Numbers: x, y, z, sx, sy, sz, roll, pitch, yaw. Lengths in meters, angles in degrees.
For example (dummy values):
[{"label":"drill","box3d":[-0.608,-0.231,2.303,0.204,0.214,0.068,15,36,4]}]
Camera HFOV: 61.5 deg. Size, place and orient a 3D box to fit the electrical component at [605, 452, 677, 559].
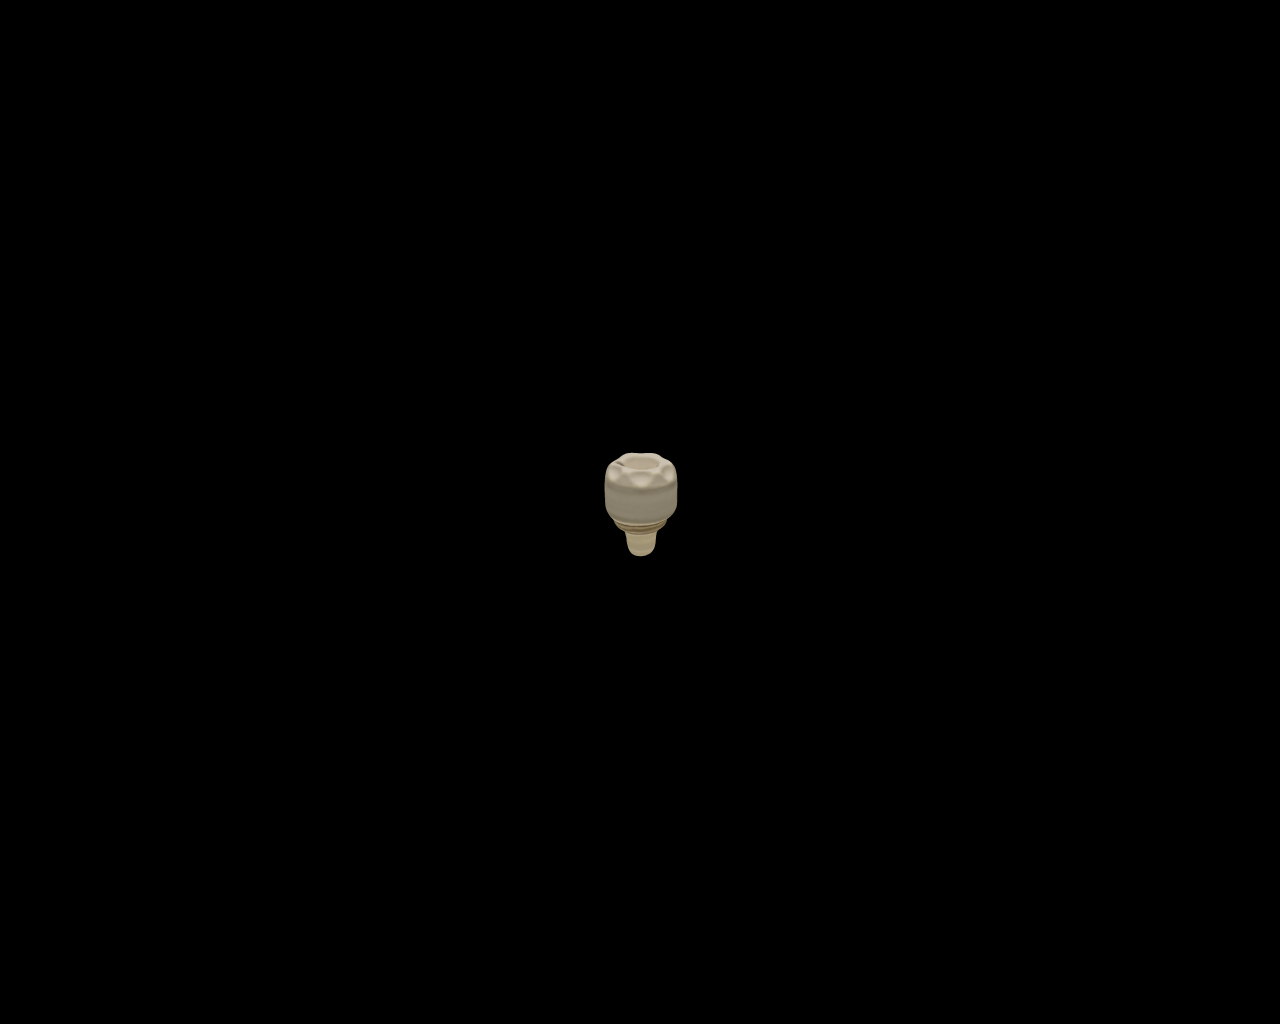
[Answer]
[{"label":"electrical component","box3d":[0.001,-0.003,0.650,0.043,0.062,0.043,0,24,0]}]
